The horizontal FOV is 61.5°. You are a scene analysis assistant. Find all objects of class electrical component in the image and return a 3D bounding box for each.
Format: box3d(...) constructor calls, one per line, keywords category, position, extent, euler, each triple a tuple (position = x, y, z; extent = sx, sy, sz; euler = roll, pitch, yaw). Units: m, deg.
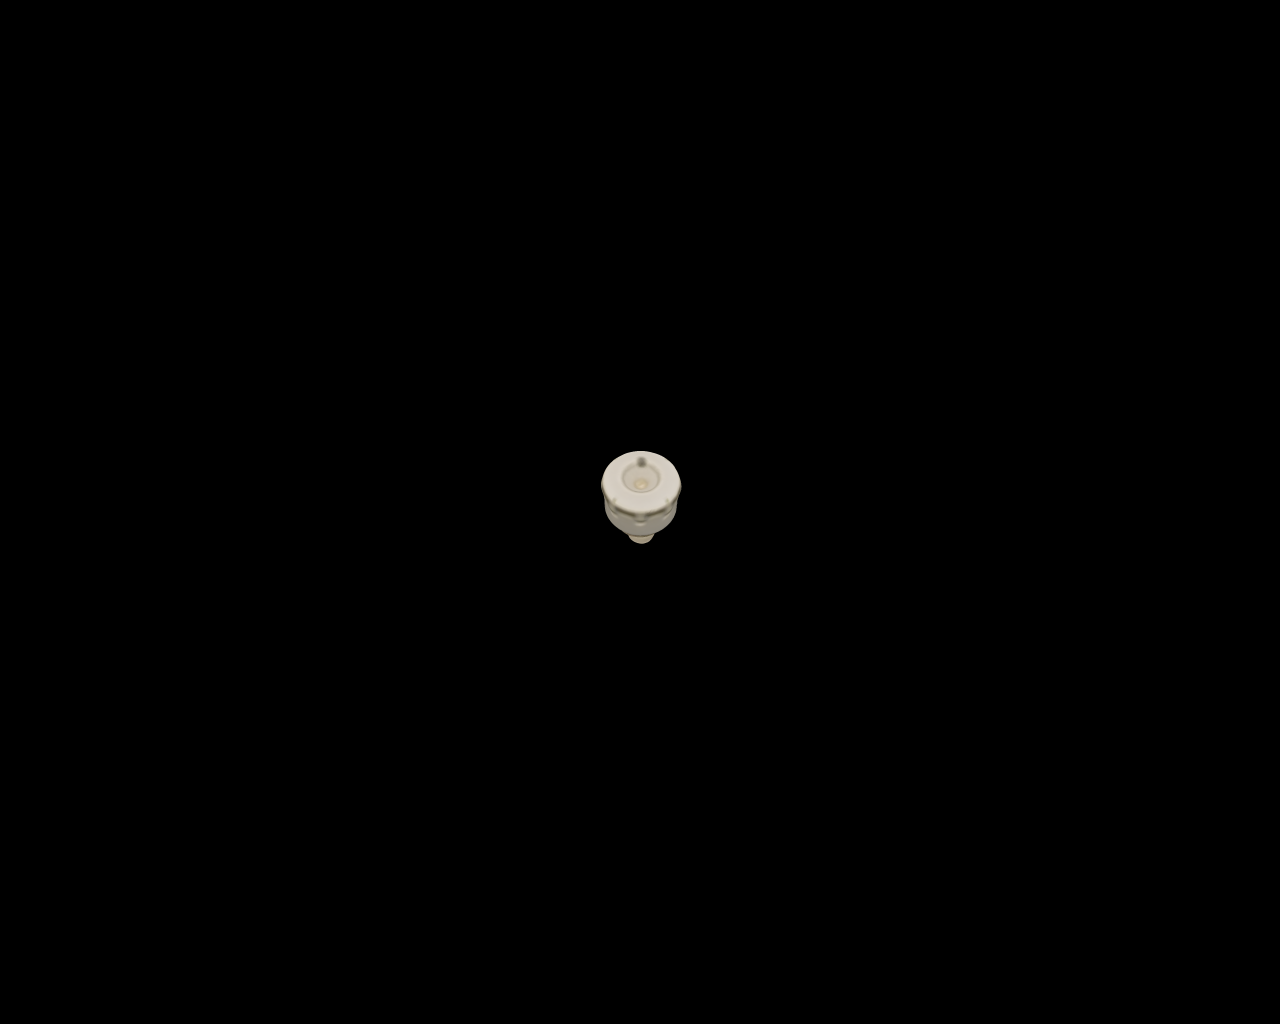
box3d(category="electrical component", position=(0.001, -0.003, 0.650), extent=(0.048, 0.048, 0.062), euler=(0, -36, 0))
